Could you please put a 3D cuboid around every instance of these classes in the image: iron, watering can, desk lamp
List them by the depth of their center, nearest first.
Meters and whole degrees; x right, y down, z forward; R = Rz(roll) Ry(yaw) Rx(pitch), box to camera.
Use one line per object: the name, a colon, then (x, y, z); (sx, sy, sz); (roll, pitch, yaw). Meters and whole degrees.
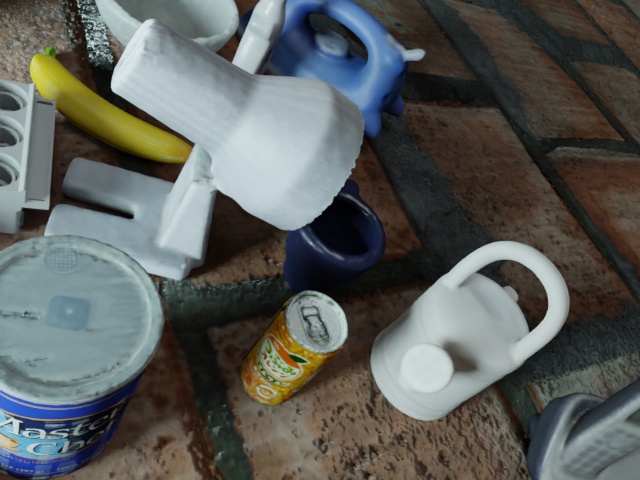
desk lamp: (-0.097, -0.061, 0.462); (0.204, 0.213, 0.118); (15, 48, -20)
watering can: (0.129, 0.080, 0.496); (0.101, 0.194, 0.173); (35, 45, -1)
iron: (0.008, -0.254, 0.734); (0.258, 0.141, 0.119); (39, 45, 3)

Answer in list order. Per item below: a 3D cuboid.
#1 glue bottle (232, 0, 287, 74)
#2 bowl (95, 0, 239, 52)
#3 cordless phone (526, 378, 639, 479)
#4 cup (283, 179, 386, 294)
glue bottle: (-0.066, -0.235, 0.651); (0.037, 0.173, 0.078); (26, 45, -9)
bowl: (-0.184, -0.259, 0.670); (0.168, 0.074, 0.167); (17, 48, -19)
cordless phone: (0.294, 0.182, 0.519); (0.148, 0.185, 0.094); (21, 46, -14)
cup: (0.005, 0.002, 0.556); (0.092, 0.095, 0.118); (24, 46, -11)
